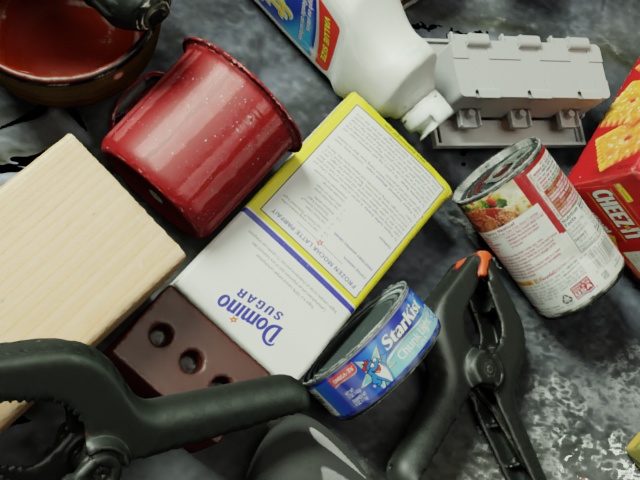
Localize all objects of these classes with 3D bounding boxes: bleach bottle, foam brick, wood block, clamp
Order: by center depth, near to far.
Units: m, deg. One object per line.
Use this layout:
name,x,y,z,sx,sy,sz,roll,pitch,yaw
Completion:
clamp,-0.111,0.115,0.506,0.209,0.036,0.164,27,86,-40
wood block,-0.178,0.052,0.541,0.091,0.090,0.205,46,63,-3
foam brick,-0.078,0.073,0.597,0.078,0.051,0.053,42,62,-5
clamp,0.087,0.088,0.664,0.120,0.039,0.171,11,63,-37
bleach bottle,-0.002,-0.171,0.676,0.068,0.103,0.251,-40,90,-28

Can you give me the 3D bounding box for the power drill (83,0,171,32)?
power drill,-0.195,-0.137,0.556,0.187,0.057,0.184,-37,69,-20

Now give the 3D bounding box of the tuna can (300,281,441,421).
tuna can,0.030,0.065,0.625,0.034,0.086,0.086,46,63,-5

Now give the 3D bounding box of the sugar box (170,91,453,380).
sugar box,-0.005,0.001,0.655,0.093,0.048,0.176,44,66,-4

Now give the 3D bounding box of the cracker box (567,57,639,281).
cracker box,0.284,-0.060,0.758,0.164,0.072,0.213,47,62,-20

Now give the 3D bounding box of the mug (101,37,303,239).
mug,-0.079,-0.061,0.621,0.117,0.093,0.081,34,76,31

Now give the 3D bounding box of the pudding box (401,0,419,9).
pudding box,0.032,-0.211,0.740,0.089,0.039,0.113,-36,88,-27

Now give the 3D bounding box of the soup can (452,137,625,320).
soup can,0.143,-0.007,0.696,0.068,0.069,0.102,-44,102,-27
